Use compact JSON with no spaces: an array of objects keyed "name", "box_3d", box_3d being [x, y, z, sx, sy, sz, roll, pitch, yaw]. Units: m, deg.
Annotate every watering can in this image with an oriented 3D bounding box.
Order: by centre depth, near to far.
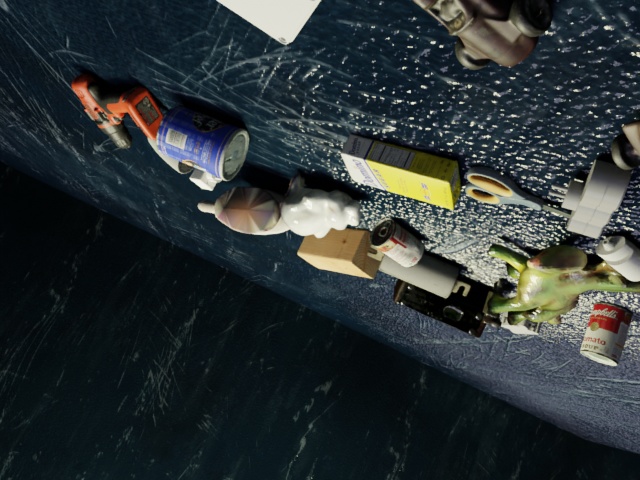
[{"name":"watering can","box_3d":[-0.174,-0.068,1.206,0.348,0.104,0.224,5,-179,17]}]

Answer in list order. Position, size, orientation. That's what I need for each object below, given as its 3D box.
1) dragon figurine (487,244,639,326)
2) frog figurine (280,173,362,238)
[{"name":"dragon figurine","box_3d":[0.441,0.092,0.896,0.242,0.124,0.406,-4,158,45]},{"name":"frog figurine","box_3d":[0.003,-0.053,1.047,0.161,0.125,0.134,31,148,24]}]
